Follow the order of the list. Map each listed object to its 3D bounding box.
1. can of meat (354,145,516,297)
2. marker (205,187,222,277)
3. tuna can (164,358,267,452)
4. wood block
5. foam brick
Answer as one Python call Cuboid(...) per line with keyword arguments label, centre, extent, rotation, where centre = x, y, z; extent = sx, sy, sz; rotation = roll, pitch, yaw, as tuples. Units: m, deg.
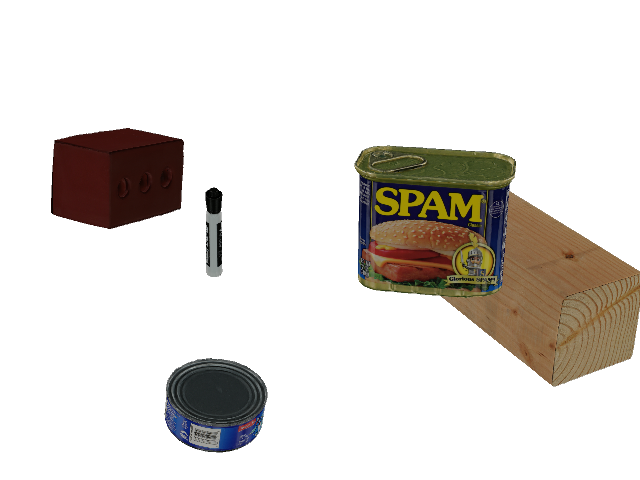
Cuboid(label="can of meat", centre=(0.074, -0.012, 0.701), extent=(0.102, 0.084, 0.057), rotation=(5, 24, 11))
Cuboid(label="marker", centre=(-0.120, -0.009, 1.199), extent=(0.020, 0.121, 0.020), rotation=(3, 40, -2))
Cuboid(label="tuna can", centre=(-0.089, 0.140, 0.908), extent=(0.086, 0.034, 0.086), rotation=(7, 31, -5))
Cuboid(label="wood block", centre=(0.183, 0.032, 0.970), extent=(0.090, 0.090, 0.206), rotation=(-14, 31, -25))
Cuboid(label="foam brick", centre=(-0.138, -0.044, 0.730), extent=(0.051, 0.053, 0.078), rotation=(15, 20, 28))
